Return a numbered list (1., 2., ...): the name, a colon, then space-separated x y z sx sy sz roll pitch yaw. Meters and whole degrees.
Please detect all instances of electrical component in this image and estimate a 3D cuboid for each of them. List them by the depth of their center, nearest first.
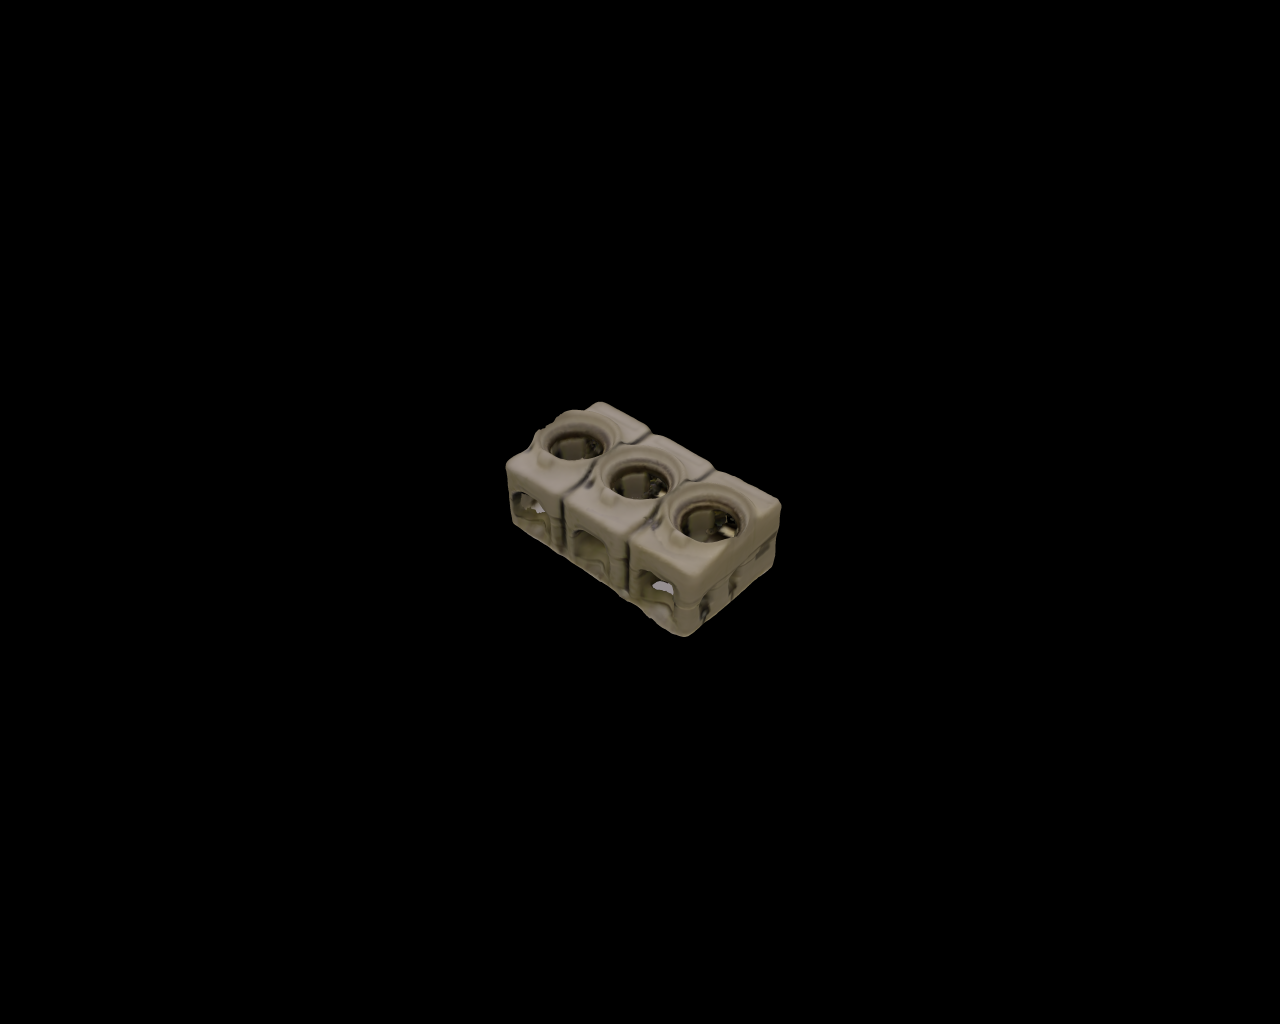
1. electrical component: 0.001 -0.003 0.650 0.150 0.061 0.090 31 51 30
